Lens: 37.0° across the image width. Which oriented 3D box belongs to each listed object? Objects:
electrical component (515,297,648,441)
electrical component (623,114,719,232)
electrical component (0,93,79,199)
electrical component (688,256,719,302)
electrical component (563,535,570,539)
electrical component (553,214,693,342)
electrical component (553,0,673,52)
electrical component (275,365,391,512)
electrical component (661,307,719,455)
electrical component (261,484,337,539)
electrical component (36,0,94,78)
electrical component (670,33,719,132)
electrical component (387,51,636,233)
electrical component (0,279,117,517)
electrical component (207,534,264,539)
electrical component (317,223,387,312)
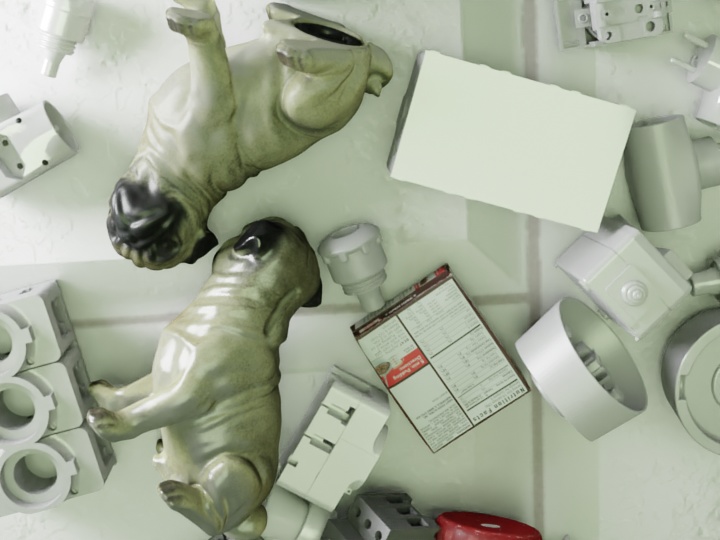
[{"bbox_3d":[0.161,0.072,0.777,0.064,0.099,0.099,-39,100,11],"label":"electrical component"},{"bbox_3d":[0.235,-0.074,0.776,0.079,0.044,0.077,-13,101,0],"label":"electrical component"},{"bbox_3d":[-0.251,-0.097,0.750,0.077,0.043,0.079,-29,101,4],"label":"electrical component"},{"bbox_3d":[0.275,0.006,0.795,0.062,0.043,0.043,-11,101,1],"label":"electrical component"},{"bbox_3d":[0.162,0.251,0.839,0.081,0.042,0.063,38,99,-8],"label":"electrical component"},{"bbox_3d":[0.190,0.003,0.763,0.061,0.096,0.062,-45,100,4],"label":"electrical component"},{"bbox_3d":[0.178,-0.178,0.744,0.081,0.064,0.042,-10,100,0],"label":"electrical component"},{"bbox_3d":[-0.017,0.127,0.802,0.056,0.050,0.089,29,99,-7],"label":"electrical component"},{"bbox_3d":[0.278,0.079,0.800,0.108,0.060,0.108,0,102,-2],"label":"electrical component"},{"bbox_3d":[-0.051,0.189,0.815,0.055,0.045,0.045,27,99,-8],"label":"electrical component"},{"bbox_3d":[-0.208,-0.164,0.744,0.035,0.035,0.061,19,103,-6],"label":"electrical component"},{"bbox_3d":[0.260,-0.142,0.764,0.079,0.044,0.077,23,99,-6],"label":"electrical component"},{"bbox_3d":[0.103,-0.092,0.758,0.150,0.061,0.089,15,100,-5],"label":"electrical component"},{"bbox_3d":[-0.246,0.094,0.779,0.089,0.061,0.150,-15,101,0],"label":"electrical component"},{"bbox_3d":[-0.132,0.292,0.824,0.186,0.060,0.105,-37,100,5],"label":"electrical component"},{"bbox_3d":[0.000,0.000,0.781,0.048,0.048,0.062,-21,108,2],"label":"electrical component"}]
